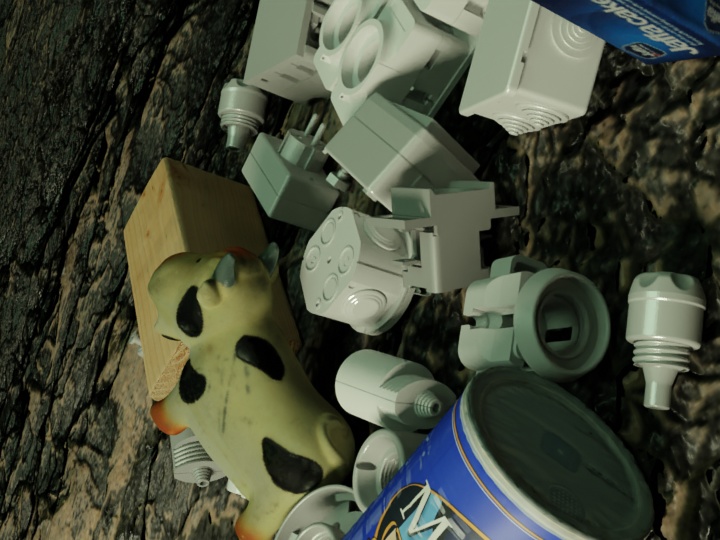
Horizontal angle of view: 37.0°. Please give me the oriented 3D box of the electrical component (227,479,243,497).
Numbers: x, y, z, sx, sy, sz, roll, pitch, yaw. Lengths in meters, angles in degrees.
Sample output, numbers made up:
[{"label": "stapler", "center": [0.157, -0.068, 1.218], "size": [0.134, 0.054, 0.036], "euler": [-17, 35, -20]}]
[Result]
[{"label": "electrical component", "center": [-0.075, 0.133, 0.783], "size": [0.044, 0.044, 0.065], "euler": [5, 84, 59]}]

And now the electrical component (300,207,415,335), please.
[{"label": "electrical component", "center": [0.000, 0.000, 0.719], "size": [0.080, 0.051, 0.080], "euler": [-34, 48, 47]}]

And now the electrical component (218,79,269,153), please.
[{"label": "electrical component", "center": [-0.107, -0.137, 0.969], "size": [0.043, 0.043, 0.062], "euler": [-10, 68, 56]}]

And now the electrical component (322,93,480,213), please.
[{"label": "electrical component", "center": [0.026, -0.072, 0.695], "size": [0.061, 0.062, 0.096], "euler": [-48, 34, 4]}]

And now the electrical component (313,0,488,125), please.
[{"label": "electrical component", "center": [0.042, -0.188, 0.738], "size": [0.186, 0.060, 0.105], "euler": [-55, 35, 27]}]

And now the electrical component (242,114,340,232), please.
[{"label": "electrical component", "center": [-0.047, -0.085, 0.842], "size": [0.075, 0.047, 0.083], "euler": [-61, 32, 19]}]

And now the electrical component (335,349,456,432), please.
[{"label": "electrical component", "center": [0.023, 0.075, 0.651], "size": [0.081, 0.043, 0.043], "euler": [10, 84, 59]}]

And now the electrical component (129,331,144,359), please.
[{"label": "electrical component", "center": [-0.161, 0.075, 0.919], "size": [0.040, 0.078, 0.040], "euler": [-44, 26, 29]}]

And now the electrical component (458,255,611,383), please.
[{"label": "electrical component", "center": [0.091, 0.030, 0.553], "size": [0.057, 0.058, 0.078], "euler": [-14, 63, 58]}]

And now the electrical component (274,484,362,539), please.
[{"label": "electrical component", "center": [-0.008, 0.182, 0.651], "size": [0.099, 0.064, 0.099], "euler": [-28, 45, 33]}]

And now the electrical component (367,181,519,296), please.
[{"label": "electrical component", "center": [0.050, -0.019, 0.633], "size": [0.042, 0.081, 0.063], "euler": [12, 108, 60]}]

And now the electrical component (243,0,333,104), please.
[{"label": "electrical component", "center": [-0.034, -0.221, 0.876], "size": [0.089, 0.062, 0.150], "euler": [-10, 66, 56]}]

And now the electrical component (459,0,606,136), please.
[{"label": "electrical component", "center": [0.101, -0.127, 0.602], "size": [0.100, 0.048, 0.099], "euler": [-175, 101, -79]}]

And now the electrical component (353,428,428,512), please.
[{"label": "electrical component", "center": [0.028, 0.119, 0.616], "size": [0.055, 0.047, 0.055], "euler": [-33, 48, 47]}]

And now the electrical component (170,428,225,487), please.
[{"label": "electrical component", "center": [-0.130, 0.138, 0.865], "size": [0.043, 0.043, 0.081], "euler": [-51, 37, 31]}]

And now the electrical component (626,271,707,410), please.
[{"label": "electrical component", "center": [0.140, 0.033, 0.495], "size": [0.035, 0.035, 0.061], "euler": [-8, 71, 57]}]
